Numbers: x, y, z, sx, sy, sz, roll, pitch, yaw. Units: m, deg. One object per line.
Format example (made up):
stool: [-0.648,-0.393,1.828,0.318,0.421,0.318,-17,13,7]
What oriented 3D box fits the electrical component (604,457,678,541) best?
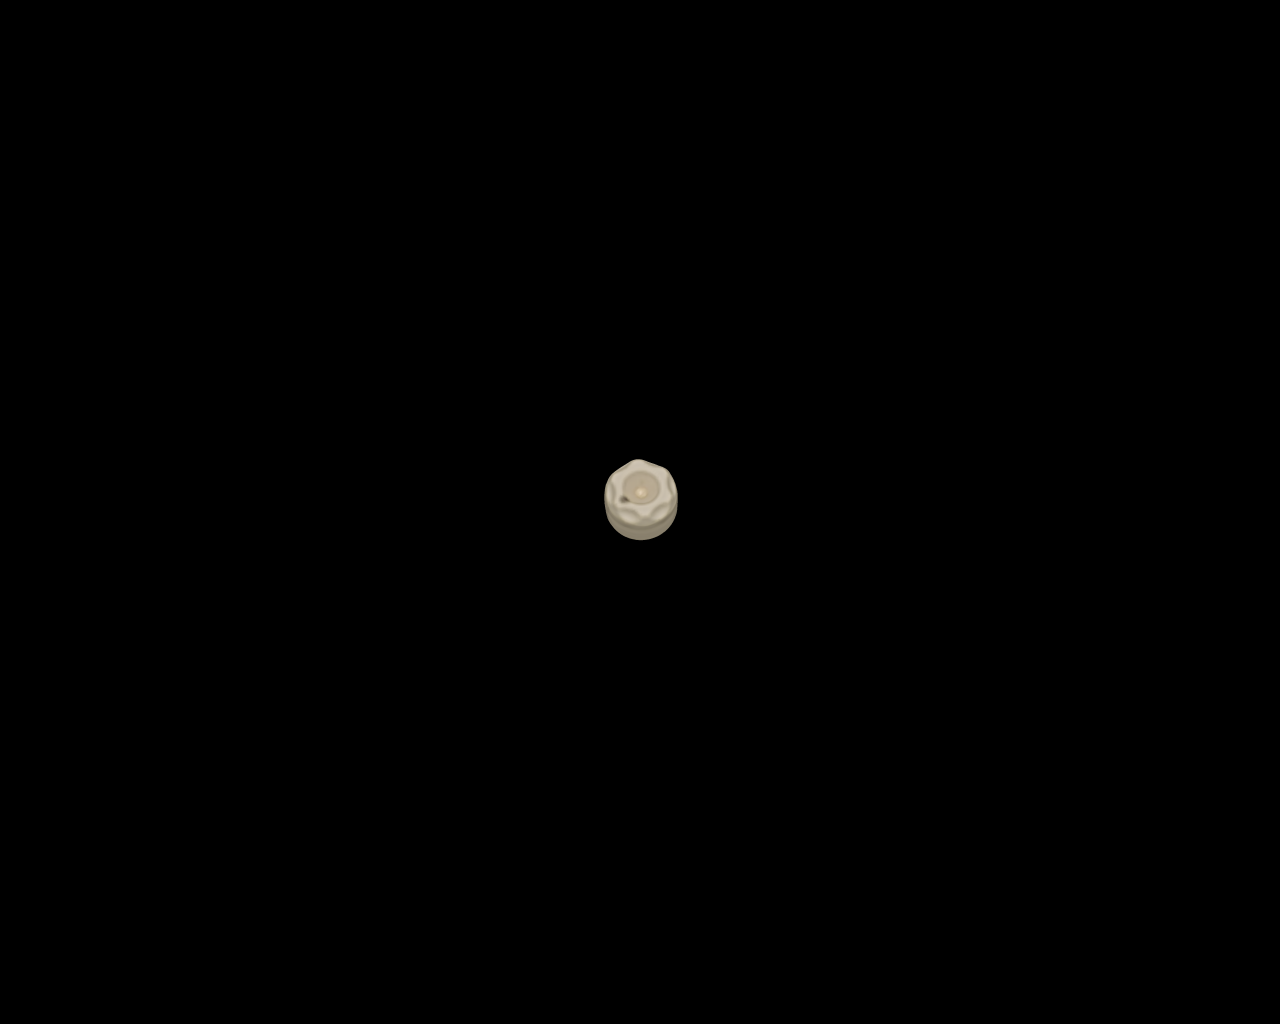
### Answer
electrical component: [0.001,-0.003,0.650,0.043,0.043,0.062,0,-24,0]
